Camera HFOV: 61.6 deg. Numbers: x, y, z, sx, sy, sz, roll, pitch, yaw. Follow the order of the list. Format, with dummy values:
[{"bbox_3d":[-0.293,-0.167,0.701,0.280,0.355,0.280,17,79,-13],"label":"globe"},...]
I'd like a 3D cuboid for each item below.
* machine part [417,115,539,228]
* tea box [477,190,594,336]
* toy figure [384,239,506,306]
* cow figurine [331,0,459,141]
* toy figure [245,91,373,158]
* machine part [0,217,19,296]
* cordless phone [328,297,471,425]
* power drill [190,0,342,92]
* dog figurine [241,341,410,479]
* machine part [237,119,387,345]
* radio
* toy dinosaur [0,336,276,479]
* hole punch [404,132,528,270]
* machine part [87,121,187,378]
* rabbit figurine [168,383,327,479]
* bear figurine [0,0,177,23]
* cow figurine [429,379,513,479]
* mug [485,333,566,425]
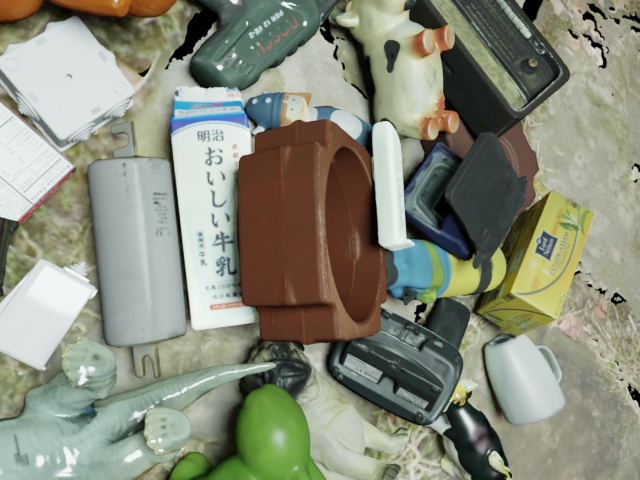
[{"bbox_3d":[0.216,-0.096,0.718,0.179,0.056,0.179,2,86,-27],"label":"machine part"},{"bbox_3d":[0.282,0.031,0.704,0.068,0.098,0.169,32,66,2],"label":"tea box"},{"bbox_3d":[0.145,0.037,0.658,0.180,0.089,0.082,3,92,-29],"label":"toy figure"},{"bbox_3d":[0.088,-0.215,0.631,0.085,0.127,0.194,-33,120,-43],"label":"cow figurine"},{"bbox_3d":[-0.008,-0.132,0.609,0.154,0.057,0.064,16,42,-24],"label":"toy figure"},{"bbox_3d":[-0.322,0.000,0.432,0.139,0.039,0.084,16,103,-10],"label":"machine part"},{"bbox_3d":[0.107,0.113,0.647,0.147,0.088,0.184,27,44,12],"label":"cordless phone"},{"bbox_3d":[-0.089,-0.283,0.567,0.207,0.086,0.232,43,73,-27],"label":"power drill"},{"bbox_3d":[-0.023,0.214,0.580,0.191,0.121,0.172,36,96,8],"label":"dog figurine"},{"bbox_3d":[-0.001,-0.002,0.531,0.201,0.087,0.201,15,72,-67],"label":"machine part"},{"bbox_3d":[0.195,-0.247,0.671,0.131,0.073,0.229,-34,86,-25],"label":"radio"},{"bbox_3d":[-0.242,0.170,0.432,0.404,0.192,0.131,5,59,-38],"label":"toy dinosaur"},{"bbox_3d":[0.163,-0.048,0.619,0.115,0.092,0.142,49,61,-28],"label":"hole punch"},{"bbox_3d":[-0.171,0.010,0.507,0.079,0.079,0.243,-5,90,-27],"label":"machine part"},{"bbox_3d":[-0.062,0.220,0.480,0.159,0.121,0.170,31,91,18],"label":"rabbit figurine"},{"bbox_3d":[-0.219,-0.243,0.436,0.196,0.131,0.120,2,54,-6],"label":"bear figurine"},{"bbox_3d":[0.174,0.226,0.661,0.068,0.098,0.167,-29,101,-18],"label":"cow figurine"},{"bbox_3d":[0.279,0.176,0.726,0.109,0.081,0.107,-25,88,-22],"label":"mug"}]
